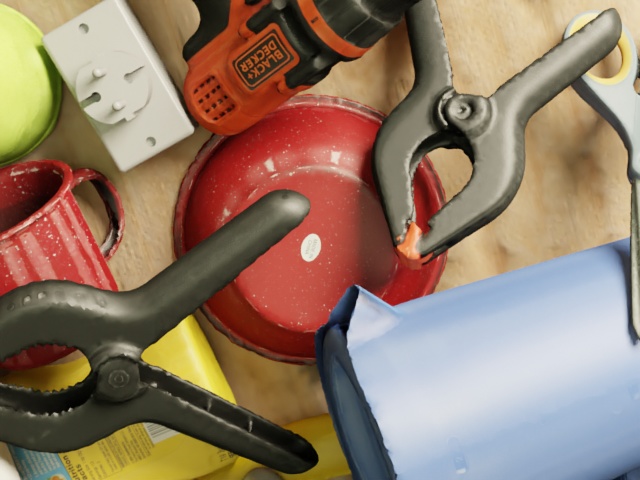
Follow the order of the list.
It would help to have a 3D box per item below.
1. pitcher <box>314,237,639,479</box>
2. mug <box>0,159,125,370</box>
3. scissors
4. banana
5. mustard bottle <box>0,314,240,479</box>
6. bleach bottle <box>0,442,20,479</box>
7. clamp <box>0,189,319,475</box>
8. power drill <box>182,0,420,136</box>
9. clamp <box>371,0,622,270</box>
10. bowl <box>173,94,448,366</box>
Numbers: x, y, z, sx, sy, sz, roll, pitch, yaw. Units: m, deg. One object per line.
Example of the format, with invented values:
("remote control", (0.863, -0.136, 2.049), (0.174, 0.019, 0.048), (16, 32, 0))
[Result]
("pitcher", (0.130, 0.081, 0.566), (0.242, 0.149, 0.145), (-18, 59, -11))
("mug", (-0.152, 0.008, 0.578), (0.117, 0.093, 0.081), (-45, 127, -36))
("scissors", (0.154, -0.050, 0.556), (0.096, 0.016, 0.201), (23, 63, 11))
("banana", (-0.004, 0.138, 0.632), (0.198, 0.037, 0.069), (-10, 99, 0))
("mustard bottle", (-0.146, 0.116, 0.612), (0.191, 0.058, 0.096), (-24, 98, 3))
("bleach bottle", (-0.212, 0.103, 0.562), (0.102, 0.068, 0.251), (-22, 74, 2))
("clamp", (-0.097, 0.051, 0.535), (0.209, 0.036, 0.165), (0, 113, -12))
("power drill", (-0.039, -0.163, 0.525), (0.185, 0.057, 0.187), (-31, 95, 36))
("clamp", (0.068, -0.071, 0.560), (0.120, 0.039, 0.171), (27, 78, 22))
("bowl", (-0.004, 0.001, 0.596), (0.162, 0.055, 0.162), (0, 101, -1))
